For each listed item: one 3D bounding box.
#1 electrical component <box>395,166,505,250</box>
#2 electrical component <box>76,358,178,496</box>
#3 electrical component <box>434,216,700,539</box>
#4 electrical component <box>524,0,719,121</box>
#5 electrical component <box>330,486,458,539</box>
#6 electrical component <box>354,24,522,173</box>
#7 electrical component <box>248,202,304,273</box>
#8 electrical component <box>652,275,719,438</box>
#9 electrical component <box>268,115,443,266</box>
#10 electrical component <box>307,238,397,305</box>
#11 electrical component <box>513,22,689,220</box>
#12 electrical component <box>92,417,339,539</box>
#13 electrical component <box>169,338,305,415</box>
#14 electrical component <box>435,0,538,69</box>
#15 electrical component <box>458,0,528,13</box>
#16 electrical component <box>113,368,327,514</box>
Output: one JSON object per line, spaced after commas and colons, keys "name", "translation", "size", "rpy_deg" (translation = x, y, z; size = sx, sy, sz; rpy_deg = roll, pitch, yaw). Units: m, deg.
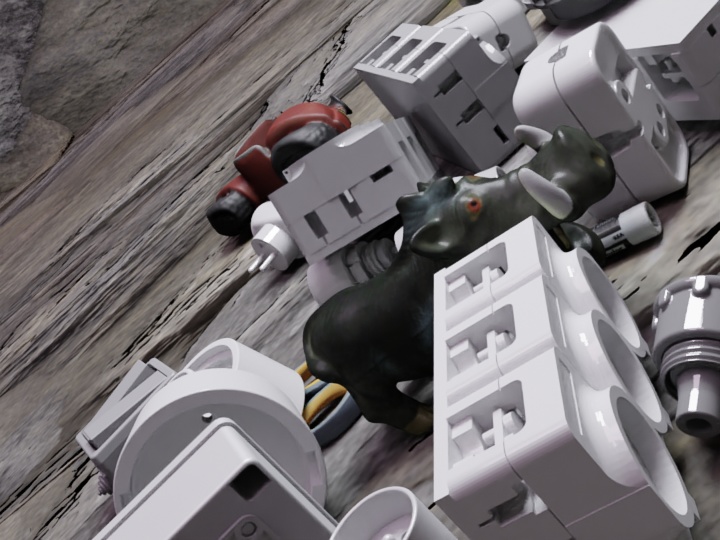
{"name": "electrical component", "translation": [0.065, -0.035, 0.683], "size": [0.077, 0.044, 0.079], "rpy_deg": [-33, 23, 19]}
{"name": "electrical component", "translation": [-0.153, 0.113, 0.745], "size": [0.096, 0.061, 0.062], "rpy_deg": [-47, 22, -14]}
{"name": "electrical component", "translation": [0.080, 0.054, 0.427], "size": [0.062, 0.089, 0.150], "rpy_deg": [-33, 23, 21]}
{"name": "electrical component", "translation": [0.185, -0.137, 0.652], "size": [0.089, 0.061, 0.150], "rpy_deg": [-47, 22, -13]}
{"name": "electrical component", "translation": [0.017, 0.135, 0.396], "size": [0.043, 0.077, 0.079], "rpy_deg": [-7, 40, 55]}
{"name": "electrical component", "translation": [0.065, -0.134, 0.812], "size": [0.062, 0.089, 0.150], "rpy_deg": [-42, 22, -2]}
{"name": "electrical component", "translation": [-0.062, -0.026, 0.881], "size": [0.077, 0.044, 0.079], "rpy_deg": [-7, 40, 55]}
{"name": "electrical component", "translation": [0.138, 0.036, 0.427], "size": [0.048, 0.048, 0.062], "rpy_deg": [-21, 36, 42]}
{"name": "electrical component", "translation": [0.000, -0.063, 0.752], "size": [0.089, 0.061, 0.150], "rpy_deg": [-30, 5, 13]}
{"name": "electrical component", "translation": [0.000, 0.000, 0.732], "size": [0.078, 0.040, 0.040], "rpy_deg": [-29, 25, 28]}
{"name": "electrical component", "translation": [0.129, -0.078, 0.588], "size": [0.059, 0.095, 0.053], "rpy_deg": [-26, 26, 35]}
{"name": "electrical component", "translation": [-0.059, 0.141, 0.469], "size": [0.109, 0.108, 0.056], "rpy_deg": [-44, 24, -7]}
{"name": "electrical component", "translation": [-0.091, 0.092, 0.655], "size": [0.108, 0.060, 0.108], "rpy_deg": [-41, 26, 26]}
{"name": "electrical component", "translation": [0.100, -0.188, 0.885], "size": [0.059, 0.053, 0.095], "rpy_deg": [-33, 17, -14]}
{"name": "electrical component", "translation": [0.130, -0.269, 0.991], "size": [0.076, 0.065, 0.047], "rpy_deg": [-52, 24, -24]}
{"name": "electrical component", "translation": [-0.075, 0.104, 0.574], "size": [0.108, 0.108, 0.060], "rpy_deg": [-41, 15, 2]}
